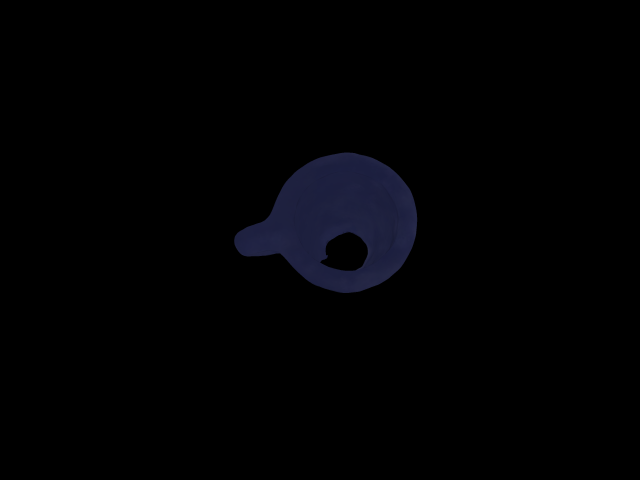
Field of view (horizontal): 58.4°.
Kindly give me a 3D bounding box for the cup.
[{"bbox_3d":[0.004,0.001,0.400,0.118,0.095,0.091,-13,74,-3],"label":"cup"}]
